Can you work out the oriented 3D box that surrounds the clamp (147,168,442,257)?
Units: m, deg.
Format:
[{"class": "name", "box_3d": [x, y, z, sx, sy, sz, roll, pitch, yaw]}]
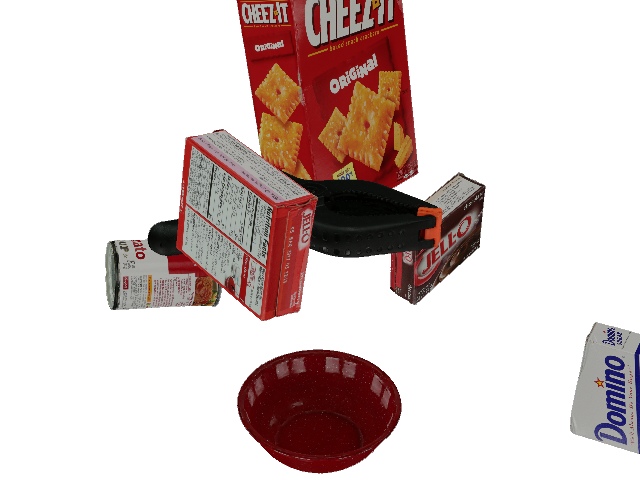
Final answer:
[{"class": "clamp", "box_3d": [-0.012, -0.027, 0.822, 0.210, 0.036, 0.164, 4, 29, 6]}]

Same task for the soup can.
[{"class": "soup can", "box_3d": [-0.152, 0.032, 1.030, 0.102, 0.068, 0.069, -1, 0, -19]}]

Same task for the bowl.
[{"class": "bowl", "box_3d": [-0.001, 0.179, 1.060, 0.162, 0.055, 0.162, 0, 33, 0]}]

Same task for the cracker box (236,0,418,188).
[{"class": "cracker box", "box_3d": [0.014, -0.138, 0.976, 0.072, 0.214, 0.163, 9, 25, 37]}]

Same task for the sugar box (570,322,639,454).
[{"class": "sugar box", "box_3d": [0.297, 0.136, 0.863, 0.176, 0.093, 0.048, 13, 25, 20]}]

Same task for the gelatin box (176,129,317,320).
[{"class": "gelatin box", "box_3d": [-0.042, -0.009, 0.588, 0.030, 0.073, 0.089, -18, 40, -37]}]

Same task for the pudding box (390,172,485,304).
[{"class": "pudding box", "box_3d": [0.118, -0.002, 1.079, 0.039, 0.090, 0.113, 31, 55, 28]}]
